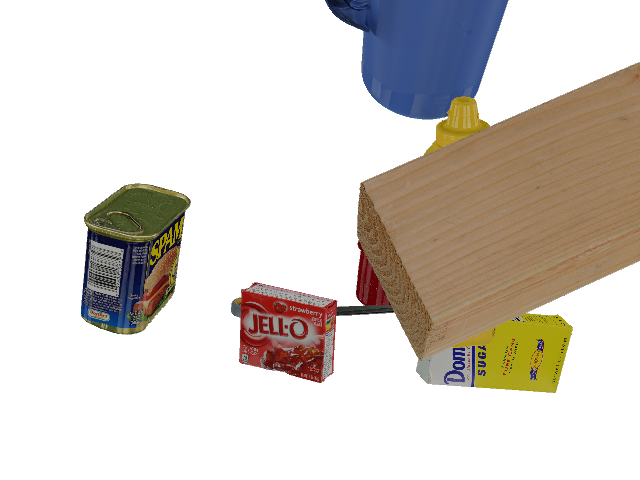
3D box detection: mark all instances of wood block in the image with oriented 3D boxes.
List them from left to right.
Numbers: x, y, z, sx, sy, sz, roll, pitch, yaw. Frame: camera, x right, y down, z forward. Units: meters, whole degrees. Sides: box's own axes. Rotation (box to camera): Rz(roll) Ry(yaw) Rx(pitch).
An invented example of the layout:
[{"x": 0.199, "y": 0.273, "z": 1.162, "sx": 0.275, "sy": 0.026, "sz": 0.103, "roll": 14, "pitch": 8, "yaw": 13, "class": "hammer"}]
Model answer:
[{"x": 0.133, "y": -0.021, "z": 0.618, "sx": 0.206, "sy": 0.091, "sz": 0.090, "roll": -24, "pitch": -19, "yaw": -8, "class": "wood block"}]

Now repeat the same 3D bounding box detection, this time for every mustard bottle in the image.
[{"x": 0.110, "y": -0.019, "z": 0.833, "sx": 0.058, "sy": 0.192, "sz": 0.096, "roll": -4, "pitch": 27, "yaw": -4, "class": "mustard bottle"}]

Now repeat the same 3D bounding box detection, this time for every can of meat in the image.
[{"x": -0.143, "y": 0.013, "z": 0.821, "sx": 0.057, "sy": 0.084, "sz": 0.102, "roll": 14, "pitch": 23, "yaw": 8, "class": "can of meat"}]

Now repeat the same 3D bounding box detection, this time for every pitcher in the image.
[{"x": 0.087, "y": -0.215, "z": 0.870, "sx": 0.149, "sy": 0.144, "sz": 0.243, "roll": 27, "pitch": -34, "yaw": 15, "class": "pitcher"}]

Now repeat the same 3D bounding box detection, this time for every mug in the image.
[{"x": 0.103, "y": 0.049, "z": 1.457, "sx": 0.117, "sy": 0.081, "sz": 0.093, "roll": 19, "pitch": 26, "yaw": 28, "class": "mug"}]

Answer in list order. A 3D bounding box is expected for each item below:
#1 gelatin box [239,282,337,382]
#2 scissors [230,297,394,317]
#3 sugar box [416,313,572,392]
[{"x": -0.031, "y": 0.084, "z": 0.978, "sx": 0.089, "sy": 0.073, "sz": 0.030, "roll": 11, "pitch": 19, "yaw": 24, "class": "gelatin box"}, {"x": -0.001, "y": 0.087, "z": 1.190, "sx": 0.201, "sy": 0.016, "sz": 0.096, "roll": 4, "pitch": 22, "yaw": 0, "class": "scissors"}, {"x": 0.212, "y": 0.133, "z": 1.306, "sx": 0.176, "sy": 0.093, "sz": 0.048, "roll": 5, "pitch": 17, "yaw": -18, "class": "sugar box"}]
